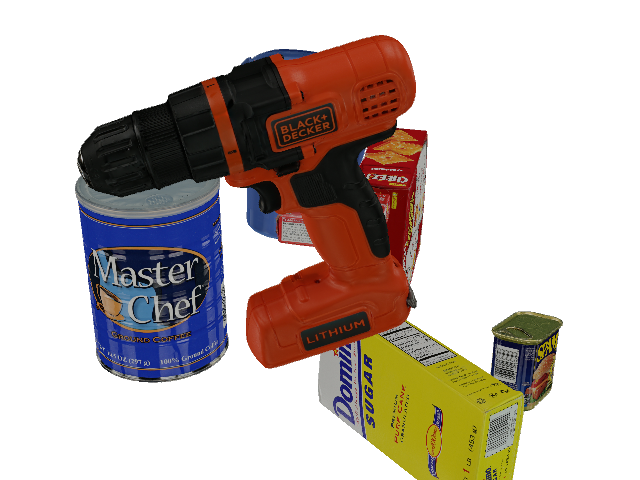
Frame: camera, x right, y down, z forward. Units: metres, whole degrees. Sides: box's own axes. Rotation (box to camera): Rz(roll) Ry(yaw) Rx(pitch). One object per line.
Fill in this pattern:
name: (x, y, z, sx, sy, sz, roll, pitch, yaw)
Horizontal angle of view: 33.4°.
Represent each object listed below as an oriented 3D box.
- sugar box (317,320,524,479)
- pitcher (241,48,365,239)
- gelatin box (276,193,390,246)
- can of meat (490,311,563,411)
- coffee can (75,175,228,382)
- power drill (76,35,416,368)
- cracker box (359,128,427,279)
sugar box: (0.066, 0.116, 0.779, 0.048, 0.093, 0.176, -15, 30, -37)
pitcher: (-0.028, -0.126, 1.427, 0.144, 0.243, 0.149, -4, 24, -22)
gelatin box: (0.012, -0.020, 0.938, 0.089, 0.030, 0.073, 7, 25, 10)
can of meat: (0.227, 0.134, 1.188, 0.058, 0.084, 0.101, 12, 16, 29)
coffee can: (-0.122, 0.019, 0.791, 0.103, 0.140, 0.103, -1, 27, 0)
power drill: (-0.026, -0.013, 0.608, 0.184, 0.187, 0.057, -17, 41, -4)
cracker box: (0.075, -0.022, 1.216, 0.072, 0.164, 0.213, 6, 23, 9)
